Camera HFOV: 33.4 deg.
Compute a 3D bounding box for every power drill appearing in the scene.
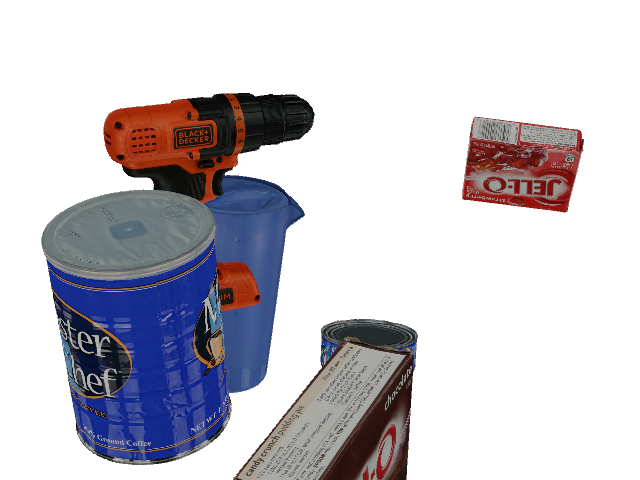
[{"bbox_3d":[-0.091,-0.033,0.919,0.184,0.188,0.057,-8,21,-23],"label":"power drill"}]

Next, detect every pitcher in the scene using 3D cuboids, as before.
[{"bbox_3d":[-0.120,0.052,1.256,0.149,0.243,0.144,21,26,34],"label":"pitcher"}]

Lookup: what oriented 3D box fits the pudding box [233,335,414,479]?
[{"bbox_3d":[0.004,0.109,0.464,0.039,0.090,0.113,13,32,20],"label":"pudding box"}]

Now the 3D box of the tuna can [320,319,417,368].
[{"bbox_3d":[0.042,0.097,0.944,0.086,0.034,0.086,2,11,-1],"label":"tuna can"}]

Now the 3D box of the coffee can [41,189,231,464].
[{"bbox_3d":[-0.112,0.053,0.667,0.103,0.140,0.103,-2,29,1],"label":"coffee can"}]

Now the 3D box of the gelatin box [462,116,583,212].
[{"bbox_3d":[0.164,-0.060,0.871,0.089,0.030,0.073,9,-38,8],"label":"gelatin box"}]
